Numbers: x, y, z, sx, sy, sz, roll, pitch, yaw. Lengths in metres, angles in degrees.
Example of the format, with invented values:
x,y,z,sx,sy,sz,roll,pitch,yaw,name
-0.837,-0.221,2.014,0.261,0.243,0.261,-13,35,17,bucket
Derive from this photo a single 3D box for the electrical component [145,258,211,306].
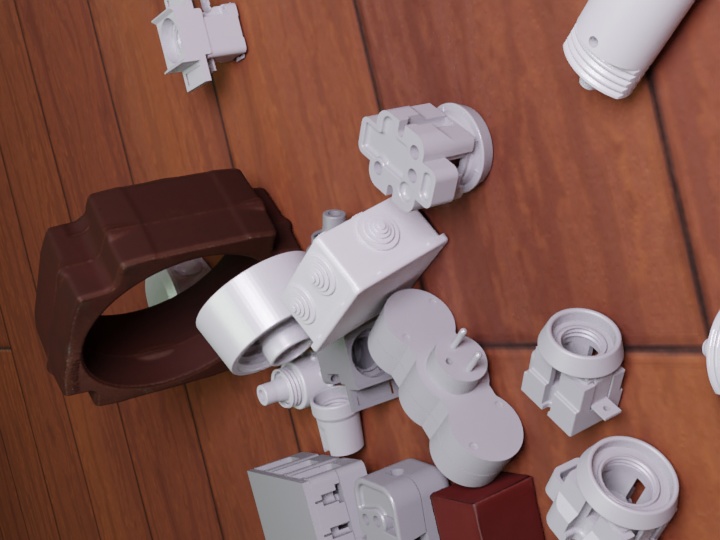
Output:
x,y,z,sx,sy,sz,roll,pitch,yaw,name
-0.178,0.024,1.074,0.080,0.051,0.080,31,128,49,electrical component

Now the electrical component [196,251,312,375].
x,y,z,sx,sy,sz,roll,pitch,yaw,name
-0.069,0.041,0.859,0.060,0.108,0.108,56,145,17,electrical component

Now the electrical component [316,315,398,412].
x,y,z,sx,sy,sz,roll,pitch,yaw,name
-0.003,0.063,0.824,0.064,0.042,0.081,-9,95,62,electrical component

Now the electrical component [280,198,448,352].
x,y,z,sx,sy,sz,roll,pitch,yaw,name
0.000,0.000,0.737,0.048,0.100,0.099,51,144,12,electrical component

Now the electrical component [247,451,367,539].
x,y,z,sx,sy,sz,roll,pitch,yaw,name
-0.033,0.204,0.892,0.150,0.062,0.089,-16,89,67,electrical component

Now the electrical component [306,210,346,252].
x,y,z,sx,sy,sz,roll,pitch,yaw,name
-0.019,-0.014,0.812,0.043,0.043,0.062,31,128,48,electrical component

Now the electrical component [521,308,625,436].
x,y,z,sx,sy,sz,roll,pitch,yaw,name
0.124,0.056,0.615,0.066,0.048,0.055,45,146,39,electrical component

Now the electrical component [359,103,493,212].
x,y,z,sx,sy,sz,roll,pitch,yaw,name
0.045,-0.073,0.671,0.078,0.057,0.058,45,138,39,electrical component

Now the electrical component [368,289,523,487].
x,y,z,sx,sy,sz,roll,pitch,yaw,name
0.061,0.067,0.712,0.138,0.052,0.073,59,145,26,electrical component

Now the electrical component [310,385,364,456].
x,y,z,sx,sy,sz,roll,pitch,yaw,name
-0.017,0.123,0.874,0.040,0.040,0.046,18,124,54,electrical component

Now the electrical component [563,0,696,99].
x,y,z,sx,sy,sz,roll,pitch,yaw,name
0.130,-0.120,0.528,0.043,0.043,0.081,58,145,25,electrical component

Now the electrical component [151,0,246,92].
x,y,z,sx,sy,sz,roll,pitch,yaw,name
-0.131,-0.193,0.890,0.042,0.064,0.081,-7,97,60,electrical component

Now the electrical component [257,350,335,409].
x,y,z,sx,sy,sz,roll,pitch,yaw,name
-0.055,0.096,0.900,0.048,0.062,0.048,31,128,49,electrical component

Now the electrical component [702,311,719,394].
x,y,z,sx,sy,sz,roll,pitch,yaw,name
0.194,0.042,0.498,0.081,0.043,0.043,8,110,56,electrical component

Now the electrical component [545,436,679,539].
x,y,z,sx,sy,sz,roll,pitch,yaw,name
0.144,0.131,0.605,0.078,0.058,0.057,51,144,33,electrical component

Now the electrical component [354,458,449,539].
x,y,z,sx,sy,sz,roll,pitch,yaw,name
0.039,0.192,0.795,0.054,0.059,0.095,6,109,57,electrical component
